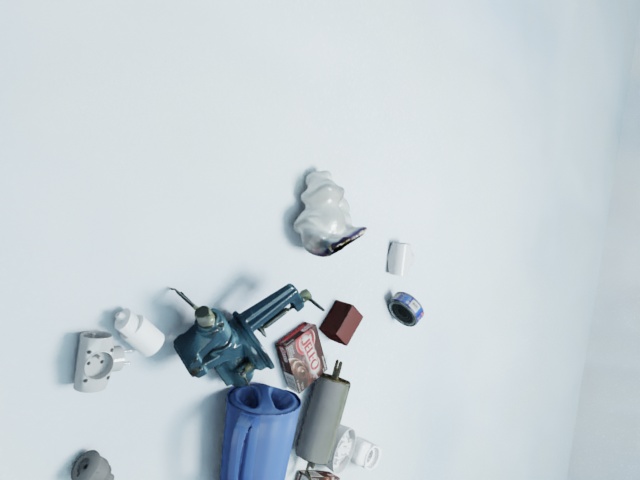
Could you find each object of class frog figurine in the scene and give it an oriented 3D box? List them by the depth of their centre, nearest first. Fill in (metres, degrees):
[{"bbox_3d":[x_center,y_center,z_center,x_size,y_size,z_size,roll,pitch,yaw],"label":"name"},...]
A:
[{"bbox_3d":[0.003,-0.052,1.024,0.139,0.120,0.160,-28,79,-31],"label":"frog figurine"}]
